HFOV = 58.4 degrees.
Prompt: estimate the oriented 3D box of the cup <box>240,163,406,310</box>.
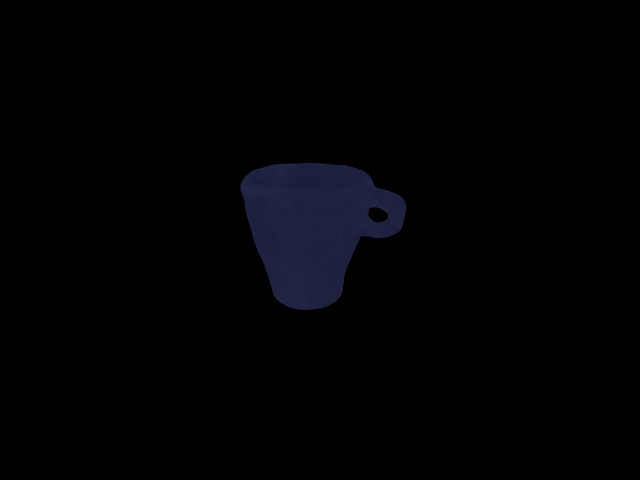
[{"bbox_3d":[0.004,0.001,0.400,0.117,0.095,0.092,11,23,27],"label":"cup"}]
